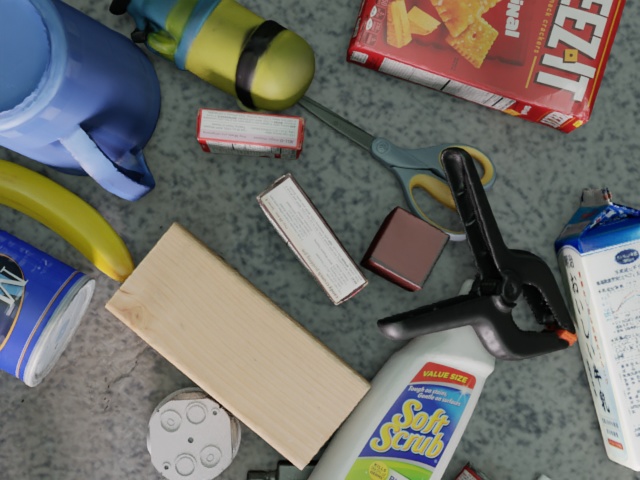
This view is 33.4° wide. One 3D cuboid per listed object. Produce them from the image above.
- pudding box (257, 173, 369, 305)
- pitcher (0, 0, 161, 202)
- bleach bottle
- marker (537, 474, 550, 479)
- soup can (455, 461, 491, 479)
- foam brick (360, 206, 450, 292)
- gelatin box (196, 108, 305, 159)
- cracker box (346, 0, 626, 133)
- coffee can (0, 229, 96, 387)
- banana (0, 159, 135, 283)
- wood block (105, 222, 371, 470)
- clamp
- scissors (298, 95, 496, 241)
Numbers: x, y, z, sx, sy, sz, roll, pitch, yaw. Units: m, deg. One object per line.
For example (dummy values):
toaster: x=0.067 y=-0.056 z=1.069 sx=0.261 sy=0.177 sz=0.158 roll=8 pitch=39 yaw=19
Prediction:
pudding box: x=-0.006 y=0.001 z=0.898 sx=0.039 sy=0.090 sz=0.113 roll=-38 pitch=89 yaw=-3
pitcher: x=-0.205 y=-0.115 z=0.820 sx=0.149 sy=0.243 sz=0.145 roll=11 pitch=90 yaw=4
bleach bottle: x=0.073 y=0.144 z=0.899 sx=0.102 sy=0.068 sz=0.250 roll=31 pitch=78 yaw=-12
marker: x=0.165 y=0.257 z=0.928 sx=0.020 sy=0.020 sz=0.121 roll=37 pitch=87 yaw=0
soup can: x=0.119 y=0.248 z=0.902 sx=0.068 sy=0.068 sz=0.102 roll=42 pitch=87 yaw=0
foam brick: x=0.071 y=0.009 z=0.907 sx=0.053 sy=0.078 sz=0.051 roll=29 pitch=84 yaw=-1
gelatin box: x=-0.058 y=-0.090 z=0.908 sx=0.089 sy=0.073 sz=0.030 roll=5 pitch=87 yaw=-2
cracker box: x=0.148 y=-0.205 z=0.921 sx=0.213 sy=0.072 sz=0.164 roll=18 pitch=88 yaw=-2
coffee can: x=-0.272 y=0.043 z=0.882 sx=0.140 sy=0.103 sz=0.103 roll=28 pitch=87 yaw=0
banana: x=-0.240 y=-0.025 z=0.908 sx=0.197 sy=0.037 sz=0.069 roll=25 pitch=45 yaw=-6
wood block: x=-0.067 y=0.087 z=0.893 sx=0.206 sy=0.090 sz=0.091 roll=39 pitch=87 yaw=1
clamp: x=0.144 y=0.030 z=0.879 sx=0.209 sy=0.036 sz=0.164 roll=26 pitch=76 yaw=-35
scissors: x=0.073 y=-0.086 z=0.940 sx=0.096 sy=0.016 sz=0.202 roll=-39 pitch=80 yaw=-17
